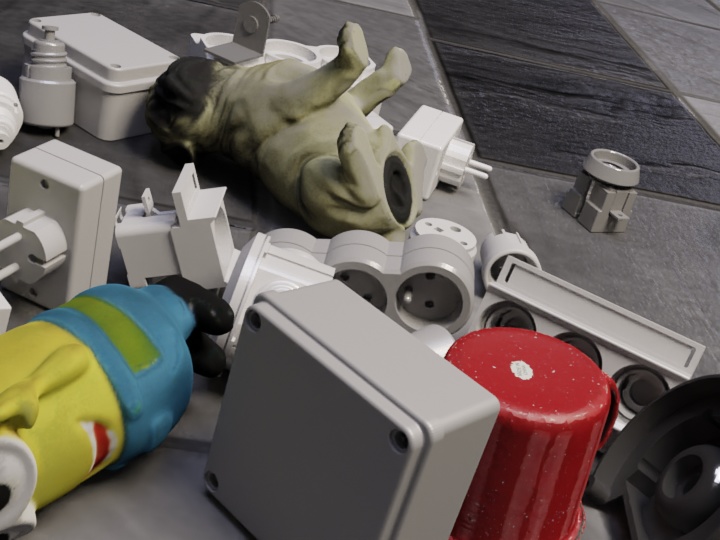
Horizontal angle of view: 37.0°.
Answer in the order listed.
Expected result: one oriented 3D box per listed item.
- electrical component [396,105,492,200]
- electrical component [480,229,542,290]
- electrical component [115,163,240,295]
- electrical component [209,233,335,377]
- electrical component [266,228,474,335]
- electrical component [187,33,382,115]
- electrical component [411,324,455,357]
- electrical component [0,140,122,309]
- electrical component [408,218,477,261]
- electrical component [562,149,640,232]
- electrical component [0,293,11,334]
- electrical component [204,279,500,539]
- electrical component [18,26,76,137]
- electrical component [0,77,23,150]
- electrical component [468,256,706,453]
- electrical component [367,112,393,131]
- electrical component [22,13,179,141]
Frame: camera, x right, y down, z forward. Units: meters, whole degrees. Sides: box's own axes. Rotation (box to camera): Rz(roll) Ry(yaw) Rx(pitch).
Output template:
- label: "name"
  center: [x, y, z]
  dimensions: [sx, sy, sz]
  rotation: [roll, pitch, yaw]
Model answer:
- label: "electrical component"
  center: [0.070, -0.091, 0.877]
  dimensions: [0.076, 0.047, 0.083]
  rotation: [20, 29, 8]
- label: "electrical component"
  center: [0.103, -0.004, 0.748]
  dimensions: [0.040, 0.040, 0.046]
  rotation: [12, 23, -6]
- label: "electrical component"
  center: [-0.108, -0.017, 0.635]
  dimensions: [0.064, 0.081, 0.042]
  rotation: [-6, 28, 7]
- label: "electrical component"
  center: [-0.049, 0.024, 0.579]
  dimensions: [0.051, 0.080, 0.080]
  rotation: [20, 28, -3]
- label: "electrical component"
  center: [0.000, 0.000, 0.652]
  dimensions: [0.138, 0.052, 0.073]
  rotation: [2, 27, 5]
- label: "electrical component"
  center: [-0.065, -0.156, 0.911]
  dimensions: [0.150, 0.061, 0.089]
  rotation: [1, 32, -25]
- label: "electrical component"
  center: [0.018, 0.057, 0.594]
  dimensions: [0.065, 0.044, 0.044]
  rotation: [-9, 37, -30]
- label: "electrical component"
  center: [-0.174, -0.016, 0.584]
  dimensions: [0.047, 0.083, 0.076]
  rotation: [23, 30, 14]
- label: "electrical component"
  center: [0.048, 0.000, 0.694]
  dimensions: [0.045, 0.055, 0.045]
  rotation: [12, 29, -7]
- label: "electrical component"
  center: [0.202, -0.066, 0.889]
  dimensions: [0.048, 0.055, 0.066]
  rotation: [-1, 33, -28]
- label: "electrical component"
  center: [-0.212, 0.024, 0.535]
  dimensions: [0.055, 0.048, 0.066]
  rotation: [-1, 32, -43]
- label: "electrical component"
  center: [-0.008, 0.077, 0.473]
  dimensions: [0.056, 0.108, 0.109]
  rotation: [-13, 39, -45]
- label: "electrical component"
  center: [-0.230, -0.139, 0.790]
  dimensions: [0.040, 0.078, 0.040]
  rotation: [7, 15, -2]
- label: "electrical component"
  center: [-0.256, -0.107, 0.751]
  dimensions: [0.040, 0.040, 0.078]
  rotation: [0, 32, -27]
- label: "electrical component"
  center: [0.128, 0.053, 0.629]
  dimensions: [0.121, 0.078, 0.063]
  rotation: [26, 8, 19]
- label: "electrical component"
  center: [-0.004, -0.089, 0.837]
  dimensions: [0.066, 0.047, 0.077]
  rotation: [-7, 36, -35]
- label: "electrical component"
  center: [-0.204, -0.154, 0.844]
  dimensions: [0.113, 0.057, 0.078]
  rotation: [31, 32, 27]
